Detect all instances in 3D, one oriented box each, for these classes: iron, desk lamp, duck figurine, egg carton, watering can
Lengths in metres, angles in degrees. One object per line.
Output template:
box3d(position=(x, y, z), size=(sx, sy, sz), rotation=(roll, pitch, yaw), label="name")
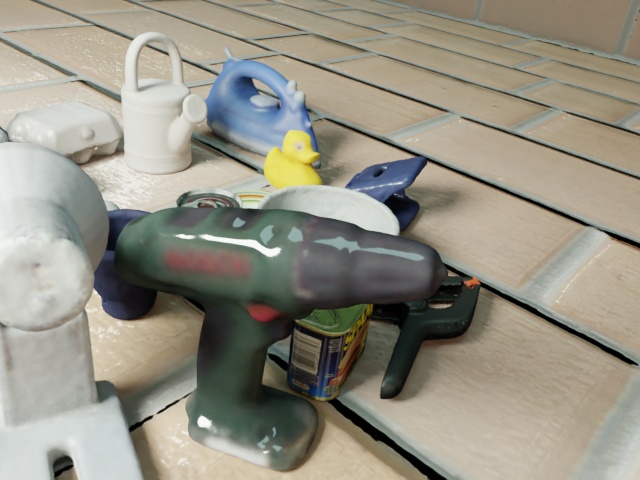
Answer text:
box3d(position=(-0.088, -0.229, 0.968), size=(0.257, 0.141, 0.119), rotation=(29, 37, 31), label="iron")
box3d(position=(-0.192, 0.057, 0.399), size=(0.118, 0.213, 0.202), rotation=(-11, 36, -28), label="desk lamp")
box3d(position=(-0.038, -0.124, 0.858), size=(0.078, 0.086, 0.104), rotation=(-22, 42, -39), label="duck figurine")
box3d(position=(-0.377, -0.156, 0.851), size=(0.107, 0.069, 0.151), rotation=(24, 34, 25), label="egg carton")
box3d(position=(-0.232, -0.202, 0.839), size=(0.172, 0.194, 0.101), rotation=(15, 32, 12), label="watering can")

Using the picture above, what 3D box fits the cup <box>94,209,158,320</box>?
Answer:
box3d(position=(-0.204, 0.028, 0.561), size=(0.117, 0.095, 0.091), rotation=(8, 31, 0), label="cup")

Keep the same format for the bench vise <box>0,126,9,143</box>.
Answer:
box3d(position=(-0.460, -0.185, 0.735), size=(0.207, 0.220, 0.122), rotation=(16, 32, 14), label="bench vise")

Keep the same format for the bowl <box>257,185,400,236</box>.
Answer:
box3d(position=(0.006, 0.002, 0.670), size=(0.167, 0.075, 0.167), rotation=(6, 31, -3), label="bowl")

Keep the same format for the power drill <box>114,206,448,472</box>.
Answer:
box3d(position=(-0.039, 0.067, 0.422), size=(0.229, 0.208, 0.076), rotation=(15, 32, 12), label="power drill")

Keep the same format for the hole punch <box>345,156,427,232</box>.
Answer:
box3d(position=(0.090, -0.075, 0.802), size=(0.101, 0.091, 0.109), rotation=(18, 32, 16), label="hole punch")
